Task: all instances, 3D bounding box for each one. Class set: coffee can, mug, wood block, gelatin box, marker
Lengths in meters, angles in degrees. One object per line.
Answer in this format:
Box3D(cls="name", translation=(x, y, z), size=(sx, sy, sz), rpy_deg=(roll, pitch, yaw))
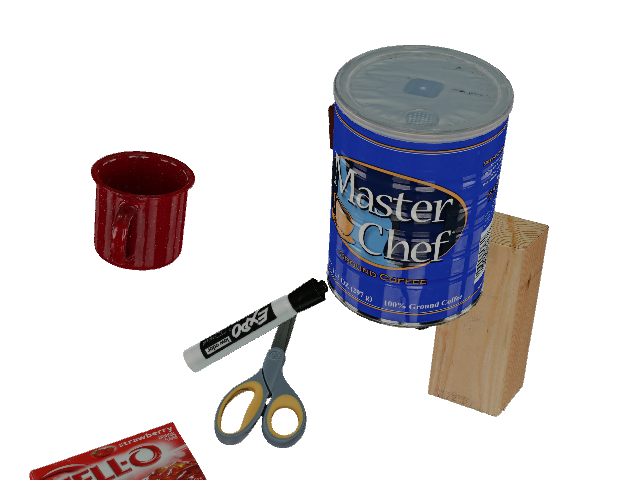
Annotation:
Box3D(cls="coffee can", translation=(0.057, -0.033, 0.648), size=(0.103, 0.140, 0.103), rpy_deg=(1, 37, -1))
Box3D(cls="mug", translation=(-0.166, -0.020, 0.969), size=(0.093, 0.081, 0.117), rpy_deg=(10, 29, 1))
Box3D(cls="wood block", translation=(0.189, 0.080, 1.210), size=(0.090, 0.206, 0.090), rpy_deg=(16, 25, 25))
Box3D(cls="gelatin box", translation=(-0.111, 0.144, 0.597), size=(0.089, 0.030, 0.073), rpy_deg=(-16, 28, -20))
Box3D(cls="marker", translation=(-0.047, 0.062, 0.790), size=(0.121, 0.020, 0.020), rpy_deg=(-30, -7, 13))

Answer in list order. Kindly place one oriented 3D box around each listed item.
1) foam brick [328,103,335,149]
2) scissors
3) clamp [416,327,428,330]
Box3D(cls="foam brick", translation=(0.054, -0.125, 1.184), size=(0.078, 0.053, 0.051), rpy_deg=(20, 38, 34))
Box3D(cls="scissors", translation=(-0.032, 0.130, 1.063), size=(0.096, 0.016, 0.201), rpy_deg=(21, 50, 20))
Box3D(cls="clamp", translation=(0.085, -0.010, 0.916), size=(0.039, 0.171, 0.120), rpy_deg=(-13, 17, 23))
